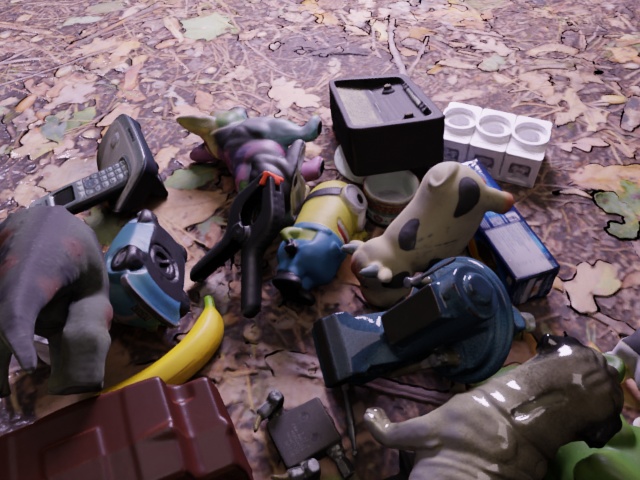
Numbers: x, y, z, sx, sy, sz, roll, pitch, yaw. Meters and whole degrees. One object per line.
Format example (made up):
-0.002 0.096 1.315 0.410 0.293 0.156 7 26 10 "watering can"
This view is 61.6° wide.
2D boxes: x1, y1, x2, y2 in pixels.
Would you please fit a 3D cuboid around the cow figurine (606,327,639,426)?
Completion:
0.346 0.157 0.505 0.068 0.098 0.167 -6 49 -10 "cow figurine"

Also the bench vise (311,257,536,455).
0.121 0.098 0.544 0.240 0.223 0.129 3 47 -35 "bench vise"

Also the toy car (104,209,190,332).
-0.222 0.043 0.639 0.103 0.109 0.162 -28 38 8 "toy car"

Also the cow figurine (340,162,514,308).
0.112 -0.002 0.615 0.127 0.195 0.086 23 21 -33 "cow figurine"

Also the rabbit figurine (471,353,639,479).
0.227 0.168 0.491 0.159 0.121 0.170 -31 49 -27 "rabbit figurine"

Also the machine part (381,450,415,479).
0.060 0.243 0.491 0.139 0.039 0.084 -16 58 -12 "machine part"

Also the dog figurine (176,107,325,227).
-0.111 -0.115 0.763 0.219 0.108 0.191 11 54 18 "dog figurine"

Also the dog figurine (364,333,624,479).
0.136 0.173 0.392 0.190 0.121 0.172 -33 44 31 "dog figurine"

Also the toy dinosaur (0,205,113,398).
-0.242 0.038 0.459 0.131 0.405 0.192 3 73 -35 "toy dinosaur"

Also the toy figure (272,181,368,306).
-0.002 -0.005 0.676 0.089 0.082 0.180 22 57 18 "toy figure"

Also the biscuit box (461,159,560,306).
0.215 -0.015 0.681 0.059 0.062 0.203 -16 50 -8 "biscuit box"

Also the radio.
0.090 -0.175 0.780 0.131 0.073 0.230 -7 33 -3 "radio"

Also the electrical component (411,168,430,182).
0.145 -0.101 0.775 0.063 0.021 0.094 -26 64 -28 "electrical component"

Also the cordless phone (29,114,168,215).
-0.326 -0.089 0.769 0.184 0.088 0.147 -25 53 -12 "cordless phone"

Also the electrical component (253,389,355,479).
-0.020 0.195 0.530 0.078 0.045 0.102 -20 52 -11 "electrical component"

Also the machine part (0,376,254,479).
-0.160 0.201 0.431 0.201 0.201 0.087 -21 53 -13 "machine part"
